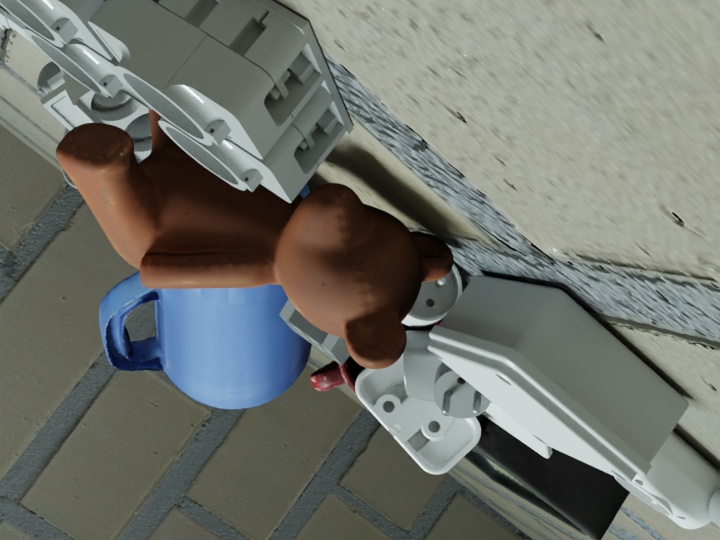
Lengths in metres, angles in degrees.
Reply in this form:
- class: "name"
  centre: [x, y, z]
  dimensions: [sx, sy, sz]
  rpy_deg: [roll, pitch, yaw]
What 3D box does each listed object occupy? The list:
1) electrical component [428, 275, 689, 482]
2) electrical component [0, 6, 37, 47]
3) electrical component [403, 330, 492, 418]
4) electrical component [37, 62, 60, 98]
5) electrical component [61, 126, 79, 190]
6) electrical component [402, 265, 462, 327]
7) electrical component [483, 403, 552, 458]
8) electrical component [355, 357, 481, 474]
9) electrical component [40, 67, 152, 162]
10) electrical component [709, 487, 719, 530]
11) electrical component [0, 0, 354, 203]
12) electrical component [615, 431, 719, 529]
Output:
- class: "electrical component"
  centre: [0.108, 0.058, 0.608]
  dimensions: [0.109, 0.056, 0.109]
  rpy_deg: [40, 171, -17]
- class: "electrical component"
  centre: [-0.222, -0.180, 0.724]
  dimensions: [0.064, 0.042, 0.081]
  rpy_deg: [35, 173, -11]
- class: "electrical component"
  centre: [0.067, 0.068, 0.687]
  dimensions: [0.079, 0.077, 0.043]
  rpy_deg: [-74, -21, -62]
- class: "electrical component"
  centre: [-0.240, -0.149, 0.950]
  dimensions: [0.079, 0.044, 0.077]
  rpy_deg: [42, 170, -32]
- class: "electrical component"
  centre: [-0.192, -0.103, 0.841]
  dimensions: [0.099, 0.099, 0.064]
  rpy_deg: [30, 175, 38]
- class: "electrical component"
  centre: [0.039, 0.015, 0.705]
  dimensions: [0.043, 0.043, 0.081]
  rpy_deg: [37, 172, 2]
- class: "electrical component"
  centre: [0.110, 0.084, 0.770]
  dimensions: [0.100, 0.048, 0.099]
  rpy_deg: [34, 171, 20]
- class: "electrical component"
  centre: [0.043, 0.105, 0.811]
  dimensions: [0.095, 0.054, 0.059]
  rpy_deg: [47, 176, 7]
- class: "electrical component"
  centre: [-0.154, -0.112, 0.726]
  dimensions: [0.063, 0.079, 0.121]
  rpy_deg: [57, -177, 29]
- class: "electrical component"
  centre: [0.236, 0.149, 0.642]
  dimensions: [0.040, 0.040, 0.046]
  rpy_deg: [39, 177, -13]
- class: "electrical component"
  centre: [-0.103, -0.114, 0.527]
  dimensions: [0.186, 0.060, 0.105]
  rpy_deg: [34, 171, 19]
- class: "electrical component"
  centre: [0.184, 0.123, 0.693]
  dimensions: [0.077, 0.044, 0.079]
  rpy_deg: [40, 171, -18]
